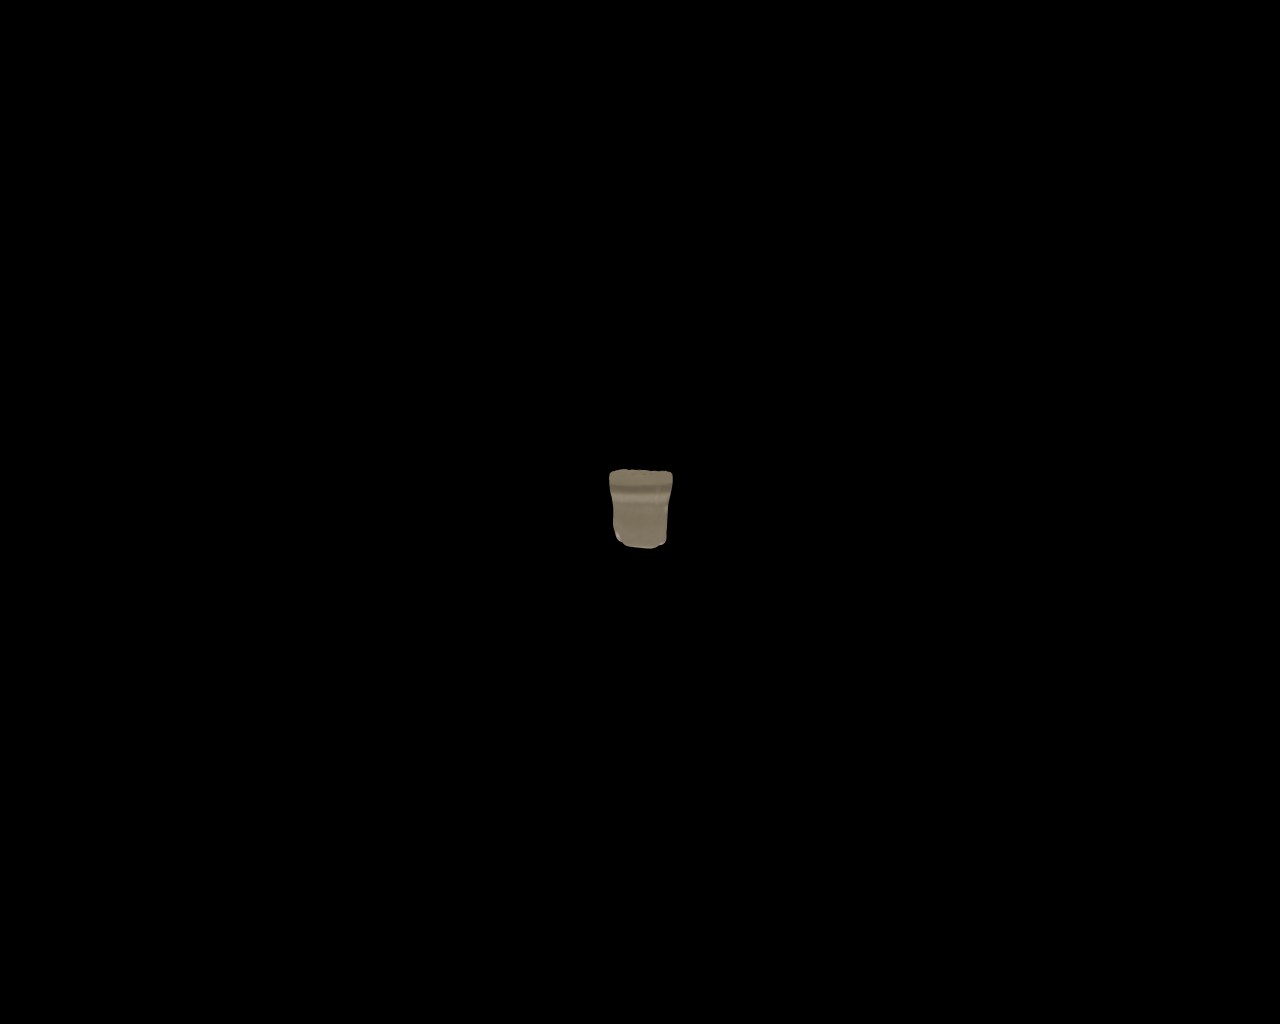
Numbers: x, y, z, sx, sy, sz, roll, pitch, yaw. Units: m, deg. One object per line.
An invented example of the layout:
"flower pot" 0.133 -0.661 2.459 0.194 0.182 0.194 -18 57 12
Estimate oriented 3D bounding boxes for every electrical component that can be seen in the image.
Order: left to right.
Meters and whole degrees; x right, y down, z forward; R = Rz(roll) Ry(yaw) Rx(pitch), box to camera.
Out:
"electrical component" 0.001 -0.003 0.650 0.040 0.046 0.040 0 5 0
